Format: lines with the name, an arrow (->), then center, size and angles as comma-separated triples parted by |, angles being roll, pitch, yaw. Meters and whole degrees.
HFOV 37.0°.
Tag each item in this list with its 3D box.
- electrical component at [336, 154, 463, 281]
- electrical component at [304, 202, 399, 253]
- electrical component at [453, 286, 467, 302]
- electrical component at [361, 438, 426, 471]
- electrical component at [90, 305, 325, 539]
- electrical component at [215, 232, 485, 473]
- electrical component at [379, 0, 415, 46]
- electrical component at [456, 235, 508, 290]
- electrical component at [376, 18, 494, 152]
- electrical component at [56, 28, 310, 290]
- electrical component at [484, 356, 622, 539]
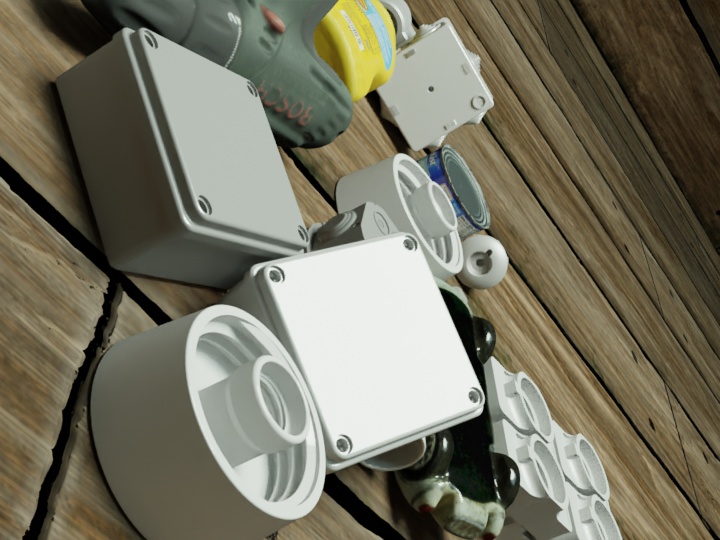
electrical component -> 0.037, -0.035, 0.802 | 0.108, 0.060, 0.108 | 48, 26, -33
electrical component -> 0.000, 0.000, 0.691 | 0.080, 0.051, 0.080 | 48, 26, -33
electrical component -> 0.072, 0.046, 0.823 | 0.035, 0.035, 0.061 | 11, 57, -63
electrical component -> 0.005, 0.066, 0.635 | 0.079, 0.044, 0.077 | 48, 26, -34
electrical component -> -0.057, 0.067, 0.470 | 0.108, 0.060, 0.108 | 48, 26, -33
electrical component -> -0.005, 0.045, 0.567 | 0.109, 0.056, 0.108 | -14, 76, -38
electrical component -> 0.045, -0.199, 1.018 | 0.138, 0.052, 0.073 | 58, 22, -13
electrical component -> 0.110, -0.010, 0.963 | 0.048, 0.048, 0.062 | 62, 14, -3
electrical component -> 0.062, -0.163, 0.958 | 0.099, 0.100, 0.048 | 58, 10, -13
electrical component -> -0.087, -0.052, 0.545 | 0.109, 0.056, 0.108 | 14, 52, -62
electrical component -> 0.130, 0.157, 0.791 | 0.186, 0.060, 0.105 | 45, 28, -38
